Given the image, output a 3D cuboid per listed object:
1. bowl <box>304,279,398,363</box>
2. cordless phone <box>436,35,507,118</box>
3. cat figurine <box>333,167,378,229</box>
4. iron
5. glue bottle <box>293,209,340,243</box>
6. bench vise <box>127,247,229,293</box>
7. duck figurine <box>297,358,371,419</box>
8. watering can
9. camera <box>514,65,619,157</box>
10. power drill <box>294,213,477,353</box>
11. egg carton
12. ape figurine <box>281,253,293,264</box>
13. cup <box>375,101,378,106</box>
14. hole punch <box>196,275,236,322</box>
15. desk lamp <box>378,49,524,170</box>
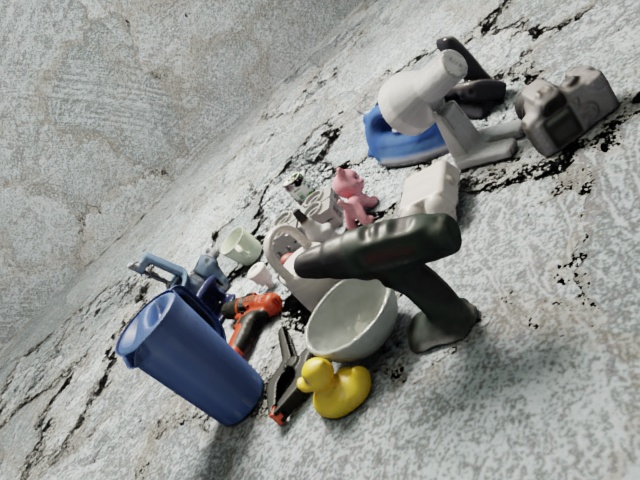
[{"bbox_3d":[0.061,0.130,0.892,0.167,0.075,0.167,-34,26,19],"label":"bowl"},{"bbox_3d":[0.286,-0.349,1.197,0.094,0.185,0.147,-50,25,-16],"label":"cordless phone"},{"bbox_3d":[0.062,-0.098,1.210,0.067,0.118,0.128,-27,29,31],"label":"cat figurine"},{"bbox_3d":[0.184,-0.249,1.243,0.119,0.142,0.257,-52,26,-19],"label":"iron"},{"bbox_3d":[0.010,0.004,1.056,0.078,0.173,0.037,-34,26,20],"label":"glue bottle"},{"bbox_3d":[-0.350,0.086,1.413,0.121,0.220,0.208,-10,40,51],"label":"bench vise"},{"bbox_3d":[0.015,0.203,0.829,0.104,0.086,0.077,-30,27,26],"label":"duck figurine"},{"bbox_3d":[-0.017,0.048,1.000,0.172,0.194,0.101,-30,27,26],"label":"watering can"},{"bbox_3d":[0.388,-0.232,0.955,0.143,0.101,0.136,-37,25,12],"label":"camera"},{"bbox_3d":[0.105,0.058,0.778,0.229,0.209,0.075,-27,29,31],"label":"power drill"},{"bbox_3d":[0.200,-0.076,1.023,0.107,0.069,0.150,-26,29,33],"label":"egg carton"},{"bbox_3d":[-0.041,0.062,1.138,0.076,0.092,0.077,-44,24,-3],"label":"ape figurine"},{"bbox_3d":[0.185,-0.303,1.388,0.118,0.095,0.091,-47,25,-8],"label":"cup"},{"bbox_3d":[-0.272,0.150,1.346,0.100,0.091,0.109,-18,34,43],"label":"hole punch"},{"bbox_3d":[0.237,-0.241,1.061,0.202,0.214,0.118,-9,41,51],"label":"desk lamp"}]
